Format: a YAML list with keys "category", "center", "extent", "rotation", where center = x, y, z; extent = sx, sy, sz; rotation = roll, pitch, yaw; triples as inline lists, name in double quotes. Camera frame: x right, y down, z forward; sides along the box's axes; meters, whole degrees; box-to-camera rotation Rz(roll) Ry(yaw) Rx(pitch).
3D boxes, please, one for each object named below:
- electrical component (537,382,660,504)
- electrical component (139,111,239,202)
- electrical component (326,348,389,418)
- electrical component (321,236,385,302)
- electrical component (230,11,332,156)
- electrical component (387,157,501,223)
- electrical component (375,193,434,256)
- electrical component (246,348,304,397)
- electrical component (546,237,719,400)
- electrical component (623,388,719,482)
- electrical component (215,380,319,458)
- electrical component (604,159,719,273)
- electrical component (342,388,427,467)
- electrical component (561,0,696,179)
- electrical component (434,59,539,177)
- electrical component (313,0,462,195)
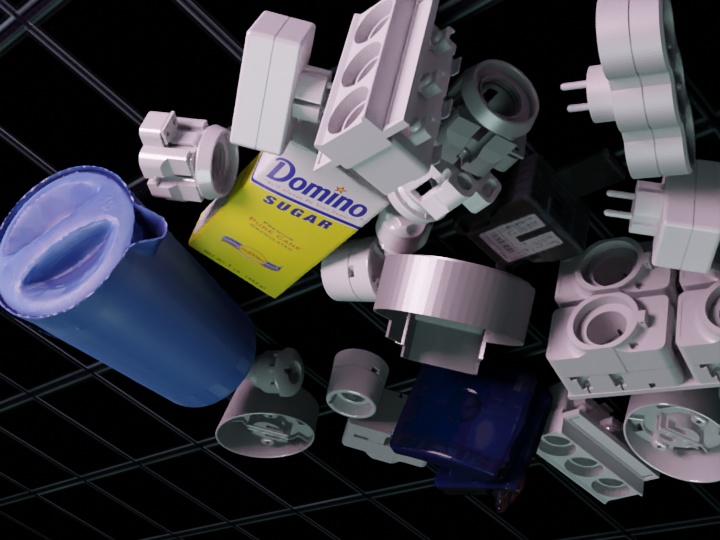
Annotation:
- category: "electrical component"
  center: [0.213, 0.160, 1.009]
  extent: [0.121, 0.063, 0.079]
  rotation: [38, 138, -26]
- category: "electrical component"
  center: [-0.130, -0.085, 0.831]
  extent: [0.057, 0.058, 0.078]
  rotation: [8, 142, 17]
- category: "electrical component"
  center: [-0.003, 0.111, 1.041]
  extent: [0.055, 0.047, 0.055]
  rotation: [10, 143, 8]
- category: "electrical component"
  center: [0.000, 0.000, 0.893]
  extent: [0.047, 0.055, 0.055]
  rotation: [-4, 139, 30]
- category: "electrical component"
  center: [-0.042, -0.122, 0.735]
  extent: [0.076, 0.047, 0.083]
  rotation: [15, 121, 2]
- category: "electrical component"
  center: [0.054, -0.069, 0.779]
  extent: [0.078, 0.058, 0.057]
  rotation: [45, 139, -9]
- category: "electrical component"
  center: [0.033, -0.031, 0.849]
  extent: [0.043, 0.043, 0.062]
  rotation: [17, 144, 0]
- category: "electrical component"
  center: [-0.090, 0.100, 1.065]
  extent: [0.062, 0.048, 0.048]
  rotation: [-2, 140, 33]
- category: "electrical component"
  center: [0.238, 0.028, 0.795]
  extent: [0.186, 0.105, 0.060]
  rotation: [-10, 136, 30]
- category: "electrical component"
  center: [0.285, 0.137, 0.952]
  extent: [0.099, 0.064, 0.099]
  rotation: [11, 143, 8]
- category: "electrical component"
  center: [-0.093, 0.156, 1.119]
  extent: [0.099, 0.064, 0.099]
  rotation: [10, 143, 8]
- category: "electrical component"
  center: [0.210, -0.042, 0.749]
  extent: [0.077, 0.065, 0.047]
  rotation: [9, 143, 10]
- category: "electrical component"
  center: [0.032, 0.158, 1.086]
  extent: [0.089, 0.050, 0.055]
  rotation: [16, 142, 0]
- category: "electrical component"
  center: [0.166, -0.114, 0.685]
  extent: [0.074, 0.052, 0.138]
  rotation: [-4, 139, 25]
- category: "electrical component"
  center: [0.084, -0.104, 0.724]
  extent: [0.078, 0.058, 0.057]
  rotation: [24, 144, -17]
- category: "electrical component"
  center: [0.021, -0.113, 0.684]
  extent: [0.063, 0.121, 0.079]
  rotation: [37, 138, -29]
